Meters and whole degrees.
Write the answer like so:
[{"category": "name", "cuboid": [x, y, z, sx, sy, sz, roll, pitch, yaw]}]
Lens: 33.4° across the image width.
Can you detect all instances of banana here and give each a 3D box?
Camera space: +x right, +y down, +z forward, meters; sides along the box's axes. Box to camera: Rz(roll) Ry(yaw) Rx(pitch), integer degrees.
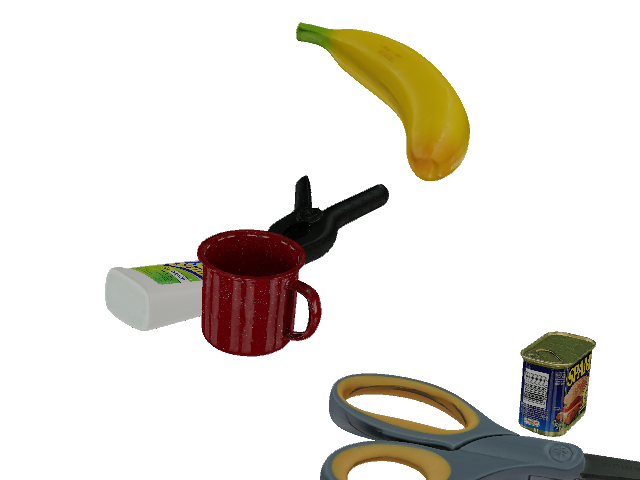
[{"category": "banana", "cuboid": [0.049, -0.085, 0.646, 0.069, 0.037, 0.198, -10, 34, -19]}]

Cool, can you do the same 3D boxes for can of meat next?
[{"category": "can of meat", "cuboid": [0.254, 0.154, 1.151, 0.058, 0.084, 0.101, 11, 17, 32]}]

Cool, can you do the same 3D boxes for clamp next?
[{"category": "clamp", "cuboid": [0.002, -0.020, 1.200, 0.120, 0.039, 0.171, -3, 37, 28]}]

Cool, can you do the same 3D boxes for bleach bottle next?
[{"category": "bleach bottle", "cuboid": [-0.157, 0.059, 1.439, 0.250, 0.068, 0.103, -11, 26, -43]}]

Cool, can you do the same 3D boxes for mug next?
[{"category": "mug", "cuboid": [-0.051, 0.050, 0.919, 0.117, 0.081, 0.093, 17, 29, 24]}]

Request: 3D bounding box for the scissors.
[{"category": "scissors", "cuboid": [0.088, 0.103, 0.449, 0.202, 0.016, 0.096, 16, 33, 24]}]
